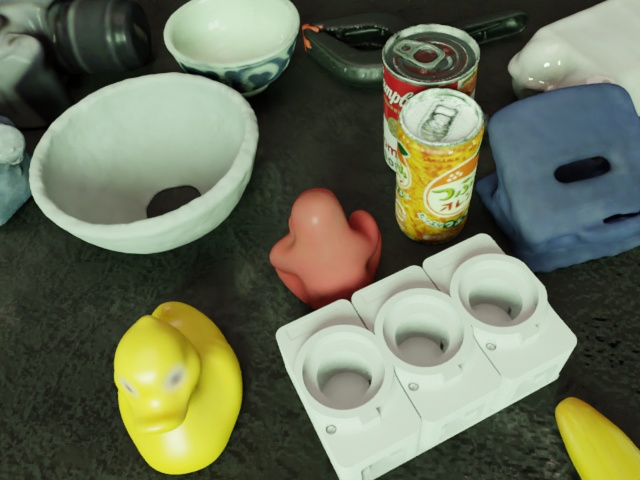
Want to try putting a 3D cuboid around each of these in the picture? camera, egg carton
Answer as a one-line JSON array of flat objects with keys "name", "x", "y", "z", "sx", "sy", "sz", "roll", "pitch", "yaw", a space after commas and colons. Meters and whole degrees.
[{"name": "camera", "x": -0.242, "y": -0.191, "z": 0.542, "sx": 0.136, "sy": 0.101, "sz": 0.143, "roll": 0, "pitch": 54, "yaw": 6}, {"name": "egg carton", "x": 0.239, "y": -0.141, "z": 0.473, "sx": 0.150, "sy": 0.069, "sz": 0.107, "roll": -26, "pitch": 55, "yaw": -12}]

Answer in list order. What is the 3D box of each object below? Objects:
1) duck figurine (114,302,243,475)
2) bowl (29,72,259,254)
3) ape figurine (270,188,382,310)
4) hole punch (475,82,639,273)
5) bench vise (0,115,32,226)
[{"name": "duck figurine", "x": -0.091, "y": 0.076, "z": 0.340, "sx": 0.077, "sy": 0.086, "sz": 0.104, "roll": -10, "pitch": 53, "yaw": -1}, {"name": "bowl", "x": -0.125, "y": -0.049, "z": 0.442, "sx": 0.167, "sy": 0.075, "sz": 0.167, "roll": -3, "pitch": 54, "yaw": 4}, {"name": "ape figurine", "x": 0.003, "y": 0.001, "z": 0.380, "sx": 0.078, "sy": 0.092, "sz": 0.076, "roll": -6, "pitch": 53, "yaw": 2}, {"name": "hole punch", "x": 0.175, "y": -0.043, "z": 0.395, "sx": 0.108, "sy": 0.091, "sz": 0.101, "roll": -15, "pitch": 54, "yaw": -4}, {"name": "bench vise", "x": -0.313, "y": -0.118, "z": 0.422, "sx": 0.207, "sy": 0.220, "sz": 0.121, "roll": 1, "pitch": 54, "yaw": 7}]
